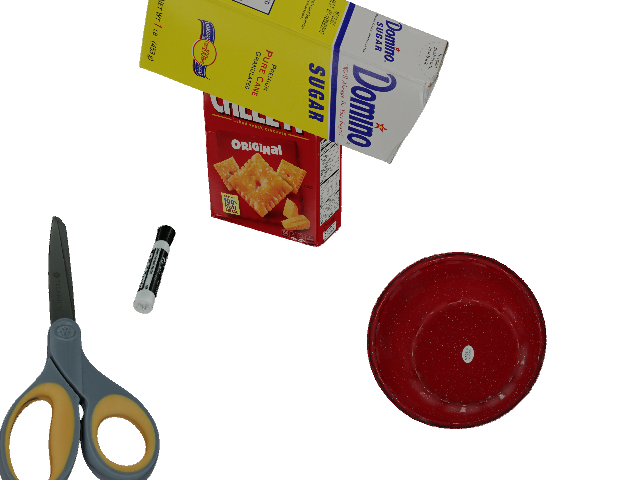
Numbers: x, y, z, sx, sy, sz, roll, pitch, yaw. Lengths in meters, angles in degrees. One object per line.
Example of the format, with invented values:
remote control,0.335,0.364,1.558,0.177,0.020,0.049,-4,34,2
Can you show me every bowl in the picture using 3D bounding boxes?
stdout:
bowl,0.123,0.093,0.931,0.162,0.162,0.055,0,6,-1

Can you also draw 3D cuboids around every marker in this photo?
marker,-0.165,0.026,1.069,0.020,0.020,0.121,0,39,6

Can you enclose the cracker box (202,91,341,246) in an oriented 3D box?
cracker box,-0.059,-0.111,1.321,0.164,0.214,0.072,17,37,24

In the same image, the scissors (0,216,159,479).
scissors,-0.134,0.067,0.631,0.096,0.201,0.016,14,-45,-9

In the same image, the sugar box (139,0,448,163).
sugar box,-0.020,-0.114,0.659,0.176,0.048,0.093,23,-29,-2
